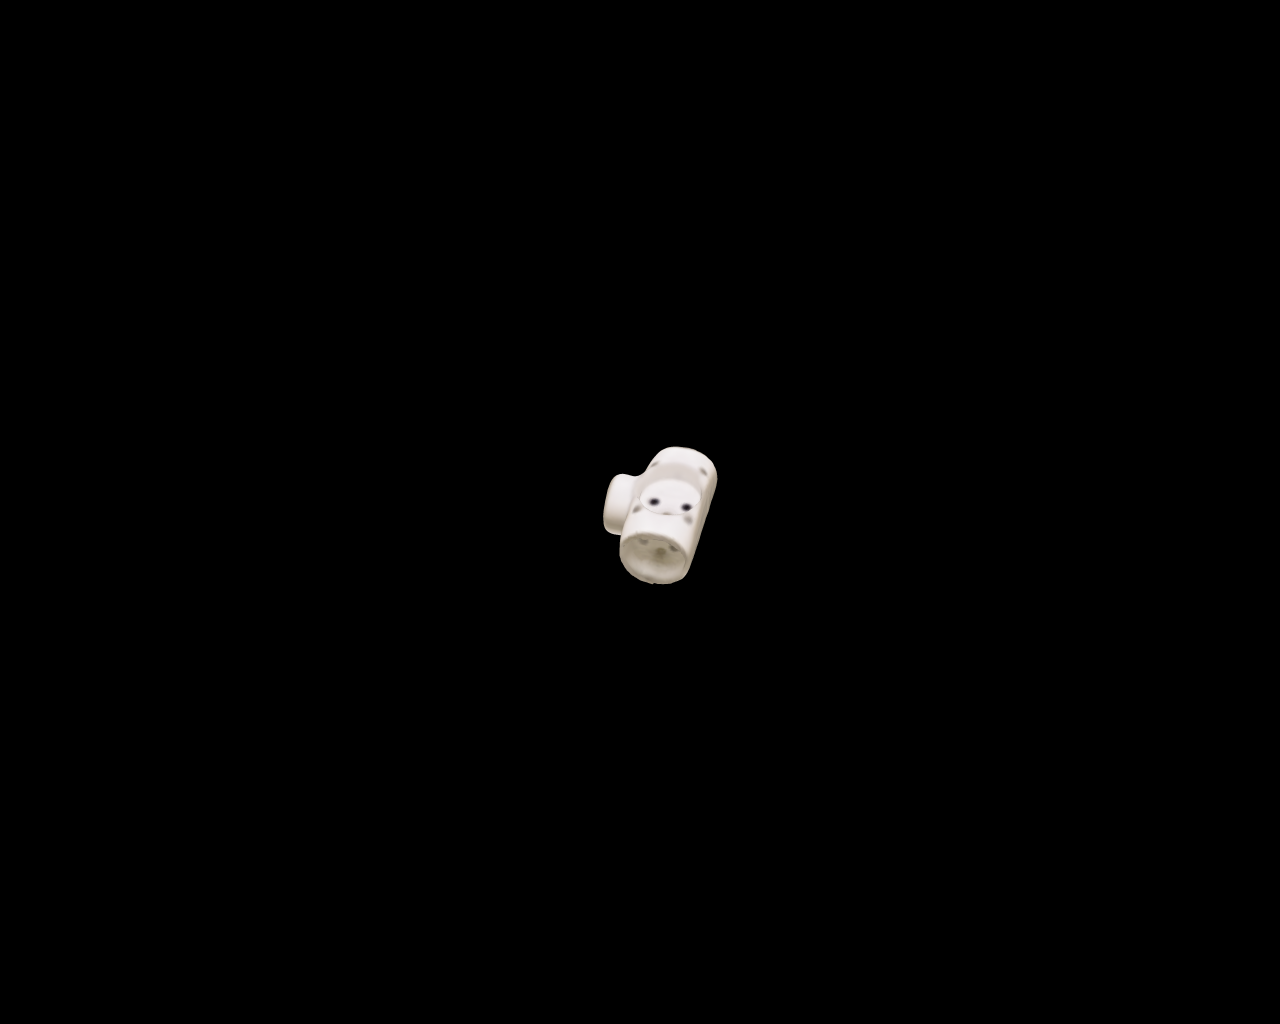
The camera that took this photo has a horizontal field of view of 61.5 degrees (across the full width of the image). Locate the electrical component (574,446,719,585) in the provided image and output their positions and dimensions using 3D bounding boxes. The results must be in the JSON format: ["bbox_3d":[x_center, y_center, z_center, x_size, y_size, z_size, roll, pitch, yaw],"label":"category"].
[{"bbox_3d":[0.001,-0.003,0.650,0.079,0.044,0.077,11,47,11],"label":"electrical component"}]
